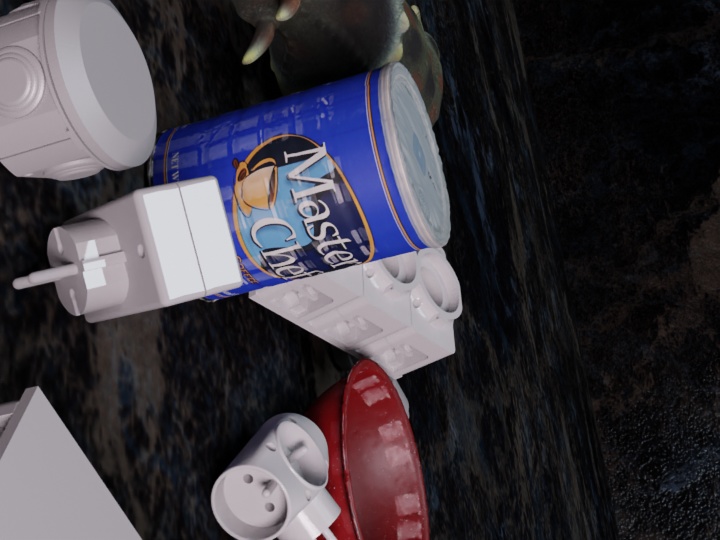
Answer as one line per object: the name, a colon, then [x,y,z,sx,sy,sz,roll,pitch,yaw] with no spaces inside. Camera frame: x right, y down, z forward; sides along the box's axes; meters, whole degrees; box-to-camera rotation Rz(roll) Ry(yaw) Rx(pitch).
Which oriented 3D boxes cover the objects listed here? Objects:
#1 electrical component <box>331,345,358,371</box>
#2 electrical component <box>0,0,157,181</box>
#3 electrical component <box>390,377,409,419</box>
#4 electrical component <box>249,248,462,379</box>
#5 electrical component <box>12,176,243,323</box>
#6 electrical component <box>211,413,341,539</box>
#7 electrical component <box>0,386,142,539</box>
electrical component: [0.011,0.055,0.805,0.035,0.061,0.035,-13,90,-73]
electrical component: [-0.126,-0.078,0.462,0.080,0.051,0.080,-14,90,-74]
electrical component: [0.018,0.108,0.824,0.040,0.040,0.078,-88,157,-45]
electrical component: [0.000,0.000,0.728,0.150,0.062,0.089,33,43,-41]
electrical component: [-0.105,-0.003,0.447,0.076,0.083,0.047,-15,92,-36]
electrical component: [-0.037,0.126,0.587,0.079,0.044,0.077,53,18,-3]
electrical component: [-0.100,0.145,0.344,0.105,0.060,0.186,-81,153,-54]
